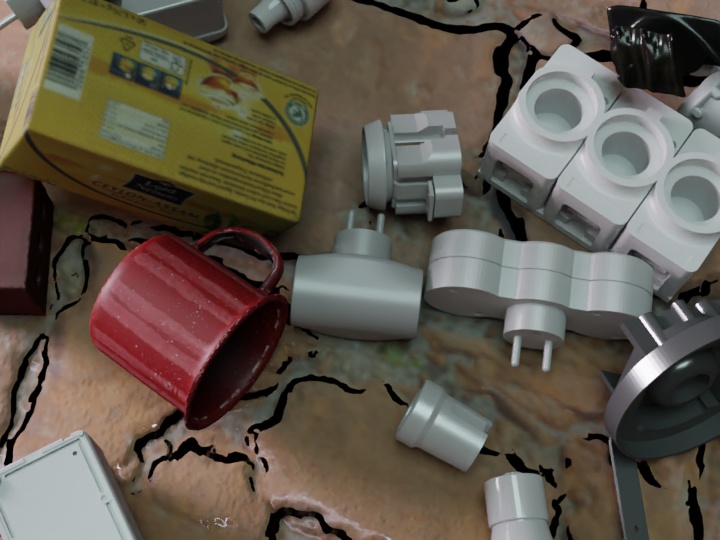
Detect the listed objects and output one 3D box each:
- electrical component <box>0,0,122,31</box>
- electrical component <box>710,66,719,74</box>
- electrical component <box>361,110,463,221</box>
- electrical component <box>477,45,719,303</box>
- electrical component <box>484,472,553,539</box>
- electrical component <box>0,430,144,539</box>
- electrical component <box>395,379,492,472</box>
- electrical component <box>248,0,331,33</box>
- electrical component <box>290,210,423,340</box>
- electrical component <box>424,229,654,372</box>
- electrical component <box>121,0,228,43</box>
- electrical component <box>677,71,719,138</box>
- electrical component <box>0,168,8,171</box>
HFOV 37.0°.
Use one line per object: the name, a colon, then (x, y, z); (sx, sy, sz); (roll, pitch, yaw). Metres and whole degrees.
electrical component: (-0.201, -0.175, 0.665); (0.079, 0.044, 0.077); (-36, 72, -7)
electrical component: (0.281, -0.138, 0.728); (0.066, 0.048, 0.055); (36, 79, 11)
electrical component: (0.031, -0.067, 0.682); (0.057, 0.058, 0.078); (-3, 50, -4)
electrical component: (0.164, -0.064, 0.686); (0.150, 0.061, 0.089); (35, 72, 11)
electrical component: (0.091, 0.149, 0.613); (0.044, 0.044, 0.065); (-3, 65, -3)
electrical component: (-0.156, 0.147, 0.593); (0.062, 0.061, 0.096); (-26, 72, -12)
electrical component: (0.050, 0.093, 0.634); (0.046, 0.040, 0.040); (29, 71, 3)
electrical component: (-0.049, -0.188, 0.736); (0.043, 0.043, 0.062); (41, 74, 13)
electrical component: (0.000, 0.000, 0.665); (0.077, 0.043, 0.079); (6, 69, 1)
electrical component: (0.107, 0.026, 0.654); (0.138, 0.052, 0.073); (9, 69, 1)
electrical component: (-0.157, -0.200, 0.729); (0.109, 0.056, 0.108); (-18, 71, -9)
electrical component: (0.244, -0.097, 0.712); (0.062, 0.048, 0.048); (44, 73, 5)
electrical component: (-0.279, -0.100, 0.675); (0.057, 0.078, 0.113); (-33, 74, -11)
